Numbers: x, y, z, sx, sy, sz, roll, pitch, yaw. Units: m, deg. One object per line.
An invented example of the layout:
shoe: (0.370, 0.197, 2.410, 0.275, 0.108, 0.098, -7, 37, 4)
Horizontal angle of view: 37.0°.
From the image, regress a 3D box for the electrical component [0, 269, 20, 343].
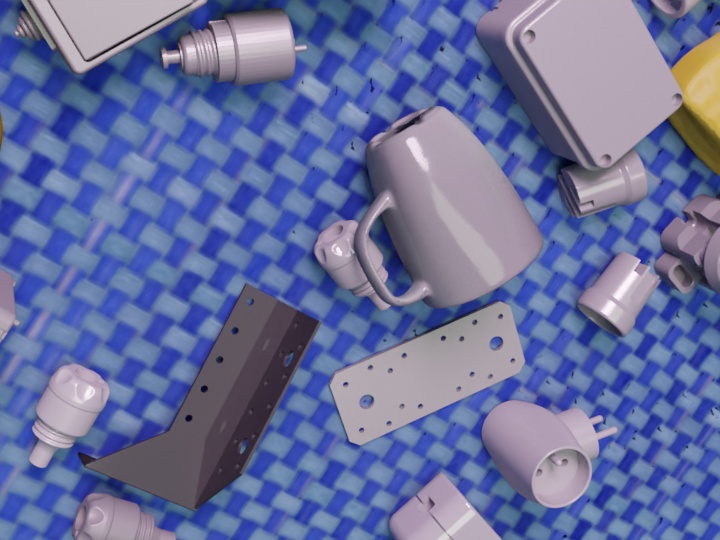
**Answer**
electrical component: (-0.221, 0.026, 0.559, 0.061, 0.096, 0.061, 34, 92, -25)

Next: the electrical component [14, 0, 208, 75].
electrical component: (-0.135, -0.145, 0.556, 0.096, 0.061, 0.061, -32, 114, -8)

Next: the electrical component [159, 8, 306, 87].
electrical component: (-0.071, -0.122, 0.597, 0.078, 0.040, 0.040, -10, 109, -16)

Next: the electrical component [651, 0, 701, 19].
electrical component: (0.212, -0.189, 0.673, 0.055, 0.045, 0.045, -29, 113, -10)

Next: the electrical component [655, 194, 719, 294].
electrical component: (0.249, -0.015, 0.734, 0.078, 0.057, 0.058, -46, 115, -1)

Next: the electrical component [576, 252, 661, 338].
electrical component: (0.176, 0.016, 0.728, 0.040, 0.040, 0.046, 40, 84, -25)

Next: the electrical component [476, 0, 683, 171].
electrical component: (0.136, -0.126, 0.659, 0.078, 0.057, 0.113, -40, 115, -4)

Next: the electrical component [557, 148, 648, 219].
electrical component: (0.157, -0.057, 0.699, 0.046, 0.040, 0.040, -19, 112, -7)

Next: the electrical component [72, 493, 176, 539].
electrical component: (-0.143, 0.160, 0.662, 0.061, 0.035, 0.035, 23, 98, -26)

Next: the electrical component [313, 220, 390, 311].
electrical component: (0.000, 0.000, 0.663, 0.035, 0.035, 0.061, -39, 117, -4)

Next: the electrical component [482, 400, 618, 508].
electrical component: (0.133, 0.116, 0.722, 0.079, 0.077, 0.043, -18, 111, -13)

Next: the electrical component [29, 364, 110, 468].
electrical component: (-0.174, 0.087, 0.629, 0.035, 0.035, 0.061, 28, 98, -24)

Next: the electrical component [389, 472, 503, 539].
electrical component: (0.066, 0.194, 0.735, 0.059, 0.054, 0.095, -41, 115, -3)
